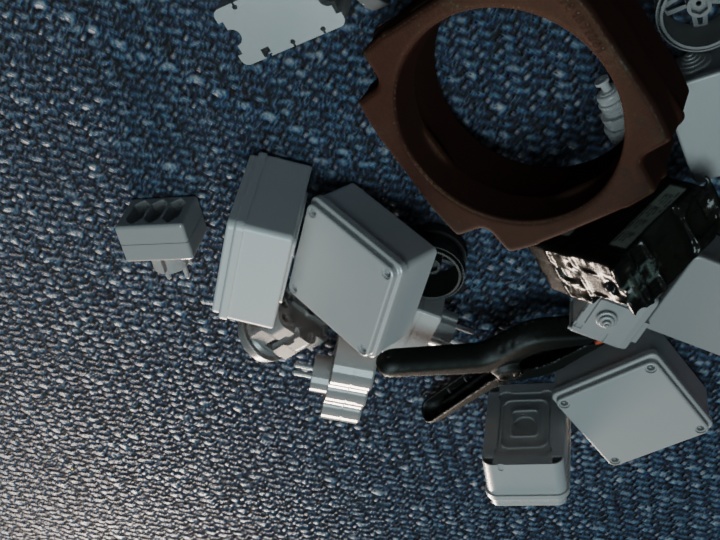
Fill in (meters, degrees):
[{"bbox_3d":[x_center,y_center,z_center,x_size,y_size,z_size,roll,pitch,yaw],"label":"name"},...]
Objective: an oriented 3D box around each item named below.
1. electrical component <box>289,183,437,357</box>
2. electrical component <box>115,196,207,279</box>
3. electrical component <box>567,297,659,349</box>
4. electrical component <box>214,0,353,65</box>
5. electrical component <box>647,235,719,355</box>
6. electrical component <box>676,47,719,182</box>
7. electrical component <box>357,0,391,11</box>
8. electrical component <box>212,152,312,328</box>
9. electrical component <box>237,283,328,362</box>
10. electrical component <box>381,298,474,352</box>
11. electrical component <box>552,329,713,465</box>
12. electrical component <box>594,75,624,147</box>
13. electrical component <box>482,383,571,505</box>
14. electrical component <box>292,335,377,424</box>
[{"bbox_3d":[0.000,0.000,0.931,0.109,0.056,0.108,40,136,25],"label":"electrical component"},{"bbox_3d":[-0.176,-0.022,0.983,0.066,0.047,0.076,-2,127,14],"label":"electrical component"},{"bbox_3d":[0.216,0.019,0.907,0.061,0.096,0.061,20,130,-5],"label":"electrical component"},{"bbox_3d":[-0.055,-0.201,0.807,0.089,0.055,0.050,-17,124,23],"label":"electrical component"},{"bbox_3d":[0.303,0.019,0.921,0.100,0.048,0.099,20,130,-5],"label":"electrical component"},{"bbox_3d":[0.281,-0.124,0.807,0.100,0.048,0.099,-16,124,23],"label":"electrical component"},{"bbox_3d":[0.017,-0.223,0.783,0.055,0.048,0.066,-38,114,26],"label":"electrical component"},{"bbox_3d":[-0.083,-0.026,0.923,0.056,0.108,0.108,14,130,-3],"label":"electrical component"},{"bbox_3d":[-0.078,0.053,1.019,0.057,0.058,0.078,-31,129,31],"label":"electrical component"},{"bbox_3d":[0.067,0.051,0.995,0.077,0.047,0.065,20,130,-4],"label":"electrical component"},{"bbox_3d":[0.254,0.117,1.006,0.109,0.056,0.108,-28,119,30],"label":"electrical component"},{"bbox_3d":[0.207,-0.118,0.833,0.040,0.040,0.078,-27,119,29],"label":"electrical component"},{"bbox_3d":[0.161,0.166,1.029,0.078,0.113,0.057,-4,125,14],"label":"electrical component"},{"bbox_3d":[-0.028,0.101,1.029,0.074,0.052,0.138,11,151,-3],"label":"electrical component"}]
